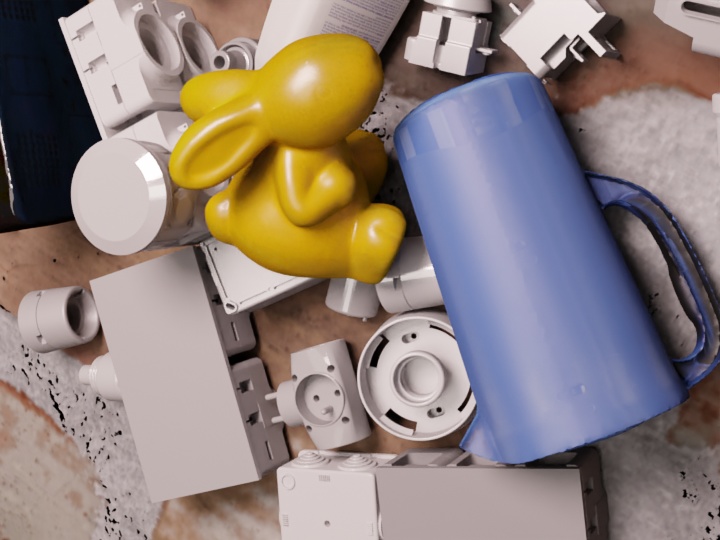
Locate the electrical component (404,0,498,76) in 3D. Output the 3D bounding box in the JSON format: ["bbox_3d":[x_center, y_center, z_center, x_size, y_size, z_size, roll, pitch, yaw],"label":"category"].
[{"bbox_3d":[0.066,-0.170,0.756,0.066,0.048,0.055,18,111,23],"label":"electrical component"}]

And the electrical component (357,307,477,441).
[{"bbox_3d":[0.046,0.078,0.795,0.099,0.064,0.099,0,91,13],"label":"electrical component"}]

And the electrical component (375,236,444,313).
[{"bbox_3d":[0.042,0.002,0.781,0.047,0.055,0.055,-7,93,22],"label":"electrical component"}]

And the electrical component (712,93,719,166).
[{"bbox_3d":[0.245,-0.090,0.683,0.040,0.040,0.046,0,102,26],"label":"electrical component"}]

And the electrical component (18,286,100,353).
[{"bbox_3d":[-0.259,0.042,0.929,0.047,0.055,0.055,-10,91,22],"label":"electrical component"}]

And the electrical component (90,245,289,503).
[{"bbox_3d":[-0.135,0.081,0.870,0.105,0.060,0.186,-17,88,26],"label":"electrical component"}]

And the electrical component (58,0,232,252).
[{"bbox_3d":[-0.144,-0.115,0.828,0.060,0.105,0.186,-23,85,26],"label":"electrical component"}]

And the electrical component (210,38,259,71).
[{"bbox_3d":[-0.091,-0.156,0.822,0.043,0.062,0.043,3,97,25],"label":"electrical component"}]

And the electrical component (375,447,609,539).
[{"bbox_3d":[0.096,0.176,0.769,0.150,0.062,0.089,-5,94,26],"label":"electrical component"}]

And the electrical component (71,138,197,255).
[{"bbox_3d":[-0.157,-0.052,0.752,0.080,0.051,0.080,3,97,25],"label":"electrical component"}]

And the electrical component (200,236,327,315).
[{"bbox_3d":[-0.062,-0.012,0.829,0.096,0.061,0.061,-24,85,18],"label":"electrical component"}]

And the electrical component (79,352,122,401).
[{"bbox_3d":[-0.211,0.090,0.917,0.062,0.043,0.043,-1,95,27],"label":"electrical component"}]

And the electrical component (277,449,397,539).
[{"bbox_3d":[-0.015,0.189,0.831,0.100,0.048,0.099,-1,95,25],"label":"electrical component"}]

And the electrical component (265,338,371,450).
[{"bbox_3d":[-0.038,0.100,0.834,0.079,0.044,0.077,-17,88,25],"label":"electrical component"}]

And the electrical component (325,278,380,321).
[{"bbox_3d":[0.000,0.000,0.808,0.040,0.040,0.078,18,103,23],"label":"electrical component"}]

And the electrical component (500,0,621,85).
[{"bbox_3d":[0.133,-0.164,0.727,0.081,0.042,0.064,50,117,13],"label":"electrical component"}]
